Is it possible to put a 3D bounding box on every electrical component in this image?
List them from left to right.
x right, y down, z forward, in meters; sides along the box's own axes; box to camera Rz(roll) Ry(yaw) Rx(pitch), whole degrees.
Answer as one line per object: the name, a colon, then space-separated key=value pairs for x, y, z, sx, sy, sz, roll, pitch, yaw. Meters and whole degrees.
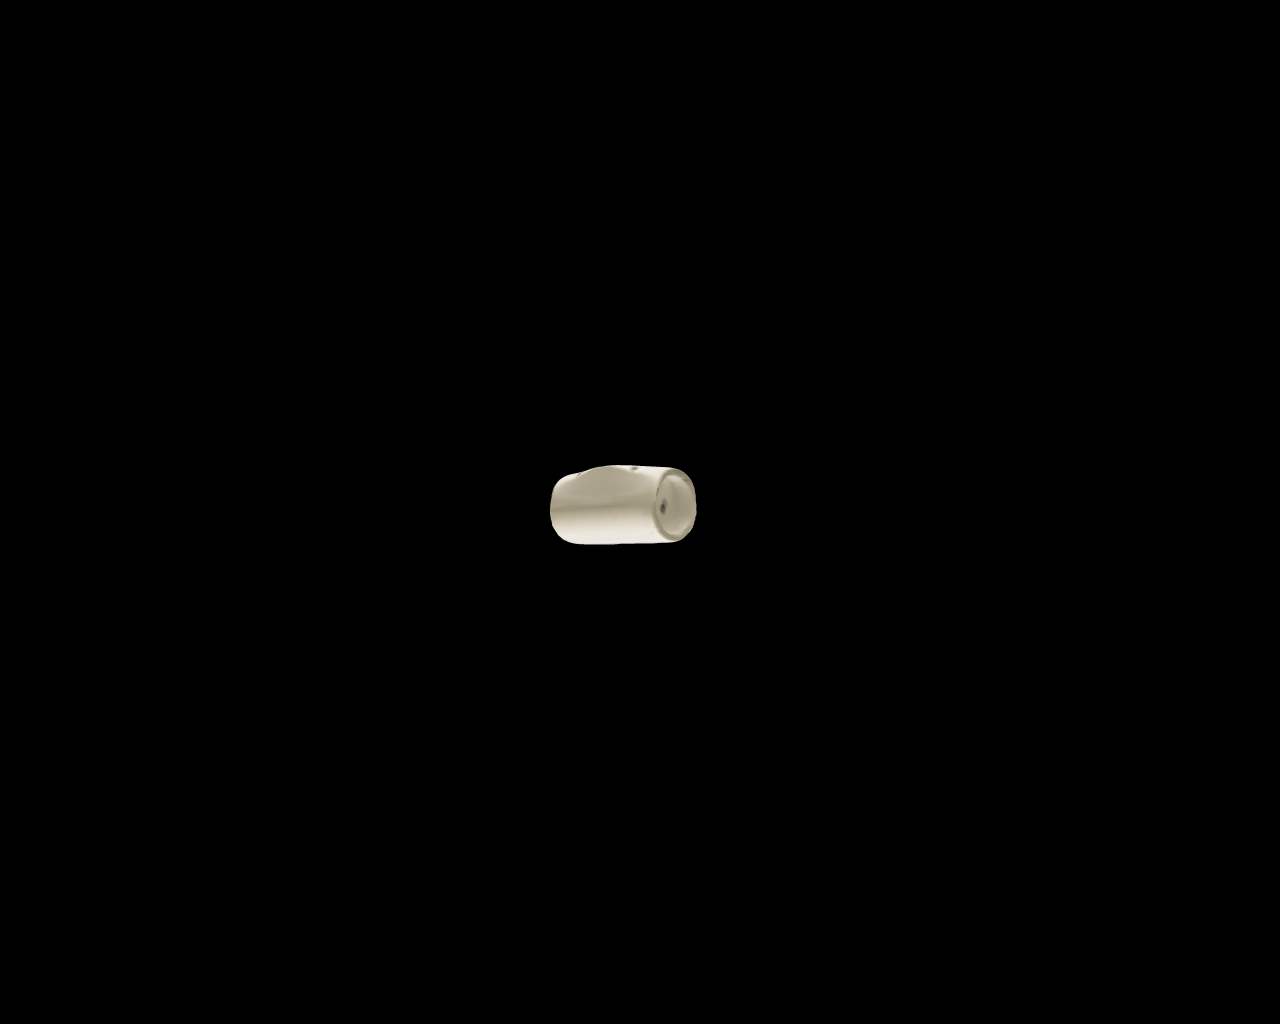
electrical component: x=0.001 y=-0.003 z=0.650 sx=0.077 sy=0.043 sz=0.079 roll=-3 pitch=-5 yaw=37
